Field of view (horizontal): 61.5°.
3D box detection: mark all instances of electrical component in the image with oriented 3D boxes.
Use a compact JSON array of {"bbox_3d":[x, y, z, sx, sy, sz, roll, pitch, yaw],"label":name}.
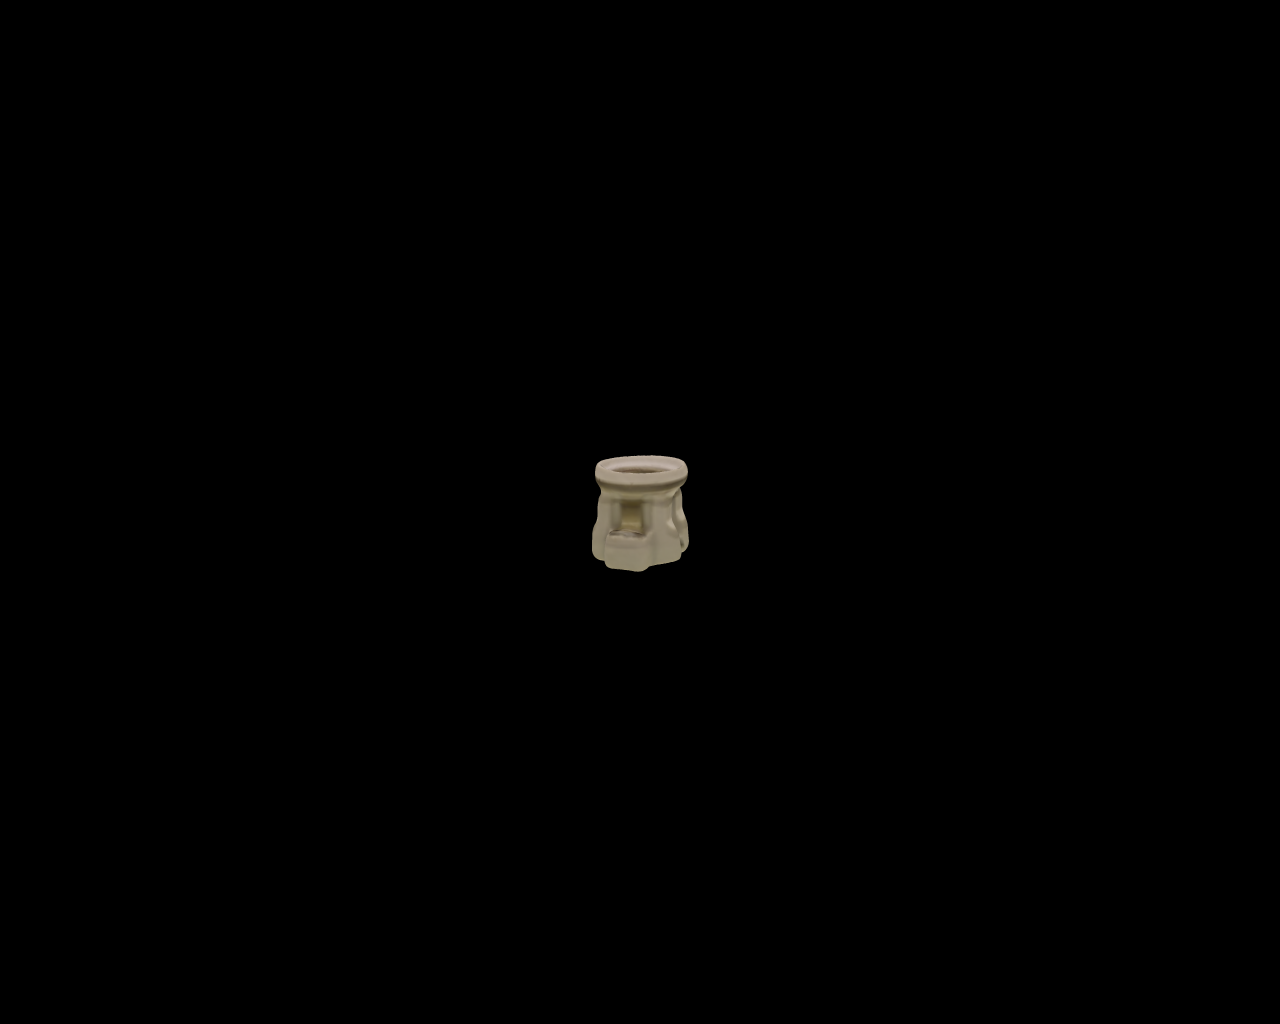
[{"bbox_3d":[0.001,-0.003,0.650,0.058,0.057,0.078,4,15,15],"label":"electrical component"}]
